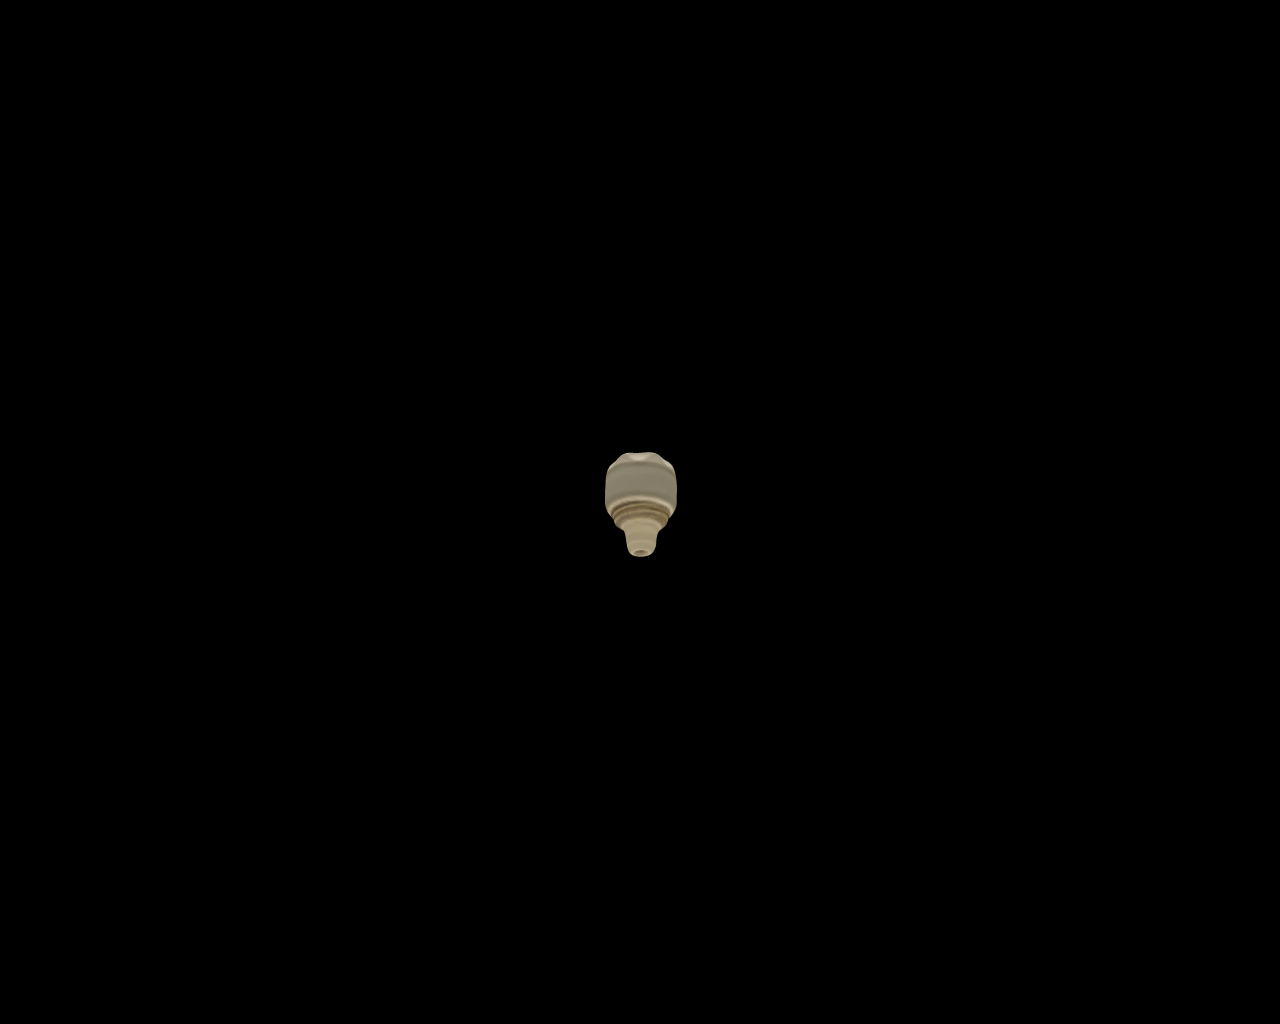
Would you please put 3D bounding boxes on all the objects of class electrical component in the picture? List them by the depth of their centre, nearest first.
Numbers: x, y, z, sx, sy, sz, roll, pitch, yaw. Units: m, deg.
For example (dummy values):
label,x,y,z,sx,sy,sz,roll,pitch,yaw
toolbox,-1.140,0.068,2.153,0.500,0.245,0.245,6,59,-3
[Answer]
label,x,y,z,sx,sy,sz,roll,pitch,yaw
electrical component,0.001,-0.003,0.650,0.043,0.062,0.043,0,-24,0
